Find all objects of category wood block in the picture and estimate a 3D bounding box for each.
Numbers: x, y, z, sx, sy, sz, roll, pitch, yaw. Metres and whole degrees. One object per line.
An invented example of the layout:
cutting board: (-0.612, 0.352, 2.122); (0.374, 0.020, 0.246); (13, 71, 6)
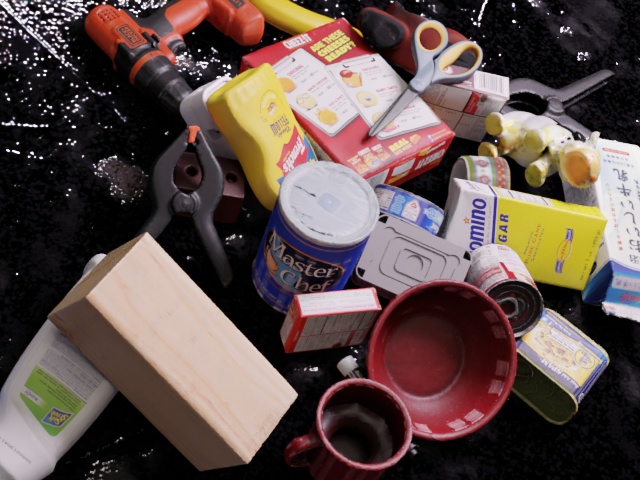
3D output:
wood block: (-0.132, 0.105, 0.969); (0.206, 0.091, 0.090); (49, 54, -14)

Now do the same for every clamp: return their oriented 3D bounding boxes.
clamp: (0.303, -0.173, 1.385); (0.210, 0.036, 0.164); (11, 55, -7)
clamp: (-0.151, -0.032, 1.104); (0.120, 0.039, 0.171); (-2, 90, -18)

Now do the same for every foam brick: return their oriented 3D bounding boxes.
foam brick: (-0.123, -0.057, 1.164); (0.078, 0.051, 0.053); (8, 54, -12)

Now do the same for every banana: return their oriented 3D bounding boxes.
banana: (-0.040, -0.297, 1.370); (0.198, 0.037, 0.069); (33, 55, 8)

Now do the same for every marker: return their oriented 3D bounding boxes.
marker: (0.059, 0.169, 1.078); (0.020, 0.020, 0.121); (-25, 66, -30)

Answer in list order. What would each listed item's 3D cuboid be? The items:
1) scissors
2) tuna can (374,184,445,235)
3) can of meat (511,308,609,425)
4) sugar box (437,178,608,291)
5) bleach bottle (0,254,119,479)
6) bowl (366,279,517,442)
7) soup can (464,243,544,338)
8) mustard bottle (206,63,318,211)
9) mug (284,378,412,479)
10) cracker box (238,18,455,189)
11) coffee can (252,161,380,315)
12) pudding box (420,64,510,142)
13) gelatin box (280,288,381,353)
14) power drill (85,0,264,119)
scissors: (0.105, -0.195, 1.241); (0.201, 0.016, 0.096); (-30, 75, -28)
tuna can: (0.094, -0.031, 1.187); (0.086, 0.086, 0.034); (24, 85, 0)
can of meat: (0.246, 0.132, 1.139); (0.102, 0.057, 0.083); (40, 52, 13)
sugar box: (0.225, -0.005, 1.205); (0.176, 0.093, 0.048); (10, 20, -11)
bleach bottle: (-0.245, 0.132, 0.984); (0.102, 0.068, 0.250); (36, 55, 1)
bowl: (0.116, 0.120, 1.083); (0.162, 0.055, 0.162); (0, 89, -15)
soup can: (0.194, 0.052, 1.146); (0.068, 0.068, 0.102); (12, 22, -9)
mustard bottle: (-0.046, -0.089, 1.163); (0.096, 0.058, 0.191); (-47, 116, -49)
mug: (0.021, 0.193, 1.010); (0.117, 0.082, 0.093); (-11, 60, -24)
cracker box: (0.027, -0.150, 1.264); (0.163, 0.072, 0.214); (-28, 66, -33)
coffee can: (-0.007, 0.001, 1.101); (0.102, 0.140, 0.103); (8, 54, -12)
pudding box: (0.164, -0.169, 1.308); (0.113, 0.090, 0.039); (13, 55, -9)
gelatin box: (0.010, 0.082, 1.091); (0.089, 0.073, 0.030); (-5, 57, -20)
power drill: (-0.159, -0.238, 1.278); (0.187, 0.057, 0.184); (-33, 70, -33)
